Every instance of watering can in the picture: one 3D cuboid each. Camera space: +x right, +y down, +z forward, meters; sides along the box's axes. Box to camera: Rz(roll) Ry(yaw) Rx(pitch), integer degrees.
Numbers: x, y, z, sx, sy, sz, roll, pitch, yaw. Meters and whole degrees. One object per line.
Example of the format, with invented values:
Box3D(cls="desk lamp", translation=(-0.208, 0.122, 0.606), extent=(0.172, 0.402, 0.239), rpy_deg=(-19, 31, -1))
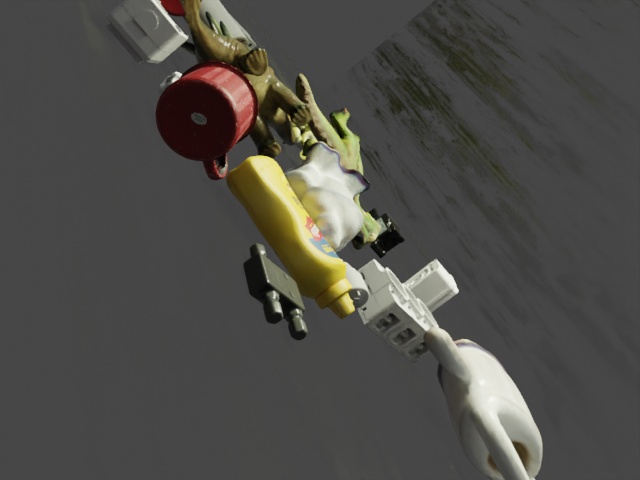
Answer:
Box3D(cls="watering can", translation=(0.219, 0.214, 0.711), extent=(0.103, 0.344, 0.228), rpy_deg=(-28, -165, 10))

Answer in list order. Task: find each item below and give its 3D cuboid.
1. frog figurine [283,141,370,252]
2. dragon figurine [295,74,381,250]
Box3D(cls="frog figurine", translation=(0.002, -0.034, 0.679), extent=(0.122, 0.134, 0.163), rpy_deg=(-12, -135, 19))
Box3D(cls="dragon figurine", translation=(0.047, -0.102, 0.951), extent=(0.122, 0.405, 0.247), rpy_deg=(-24, -114, 10))
